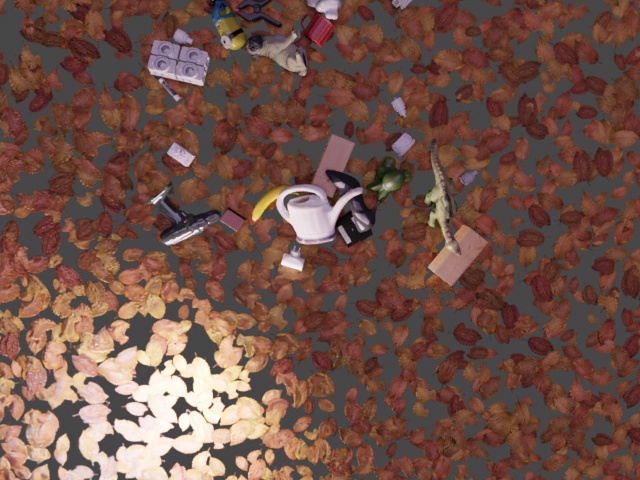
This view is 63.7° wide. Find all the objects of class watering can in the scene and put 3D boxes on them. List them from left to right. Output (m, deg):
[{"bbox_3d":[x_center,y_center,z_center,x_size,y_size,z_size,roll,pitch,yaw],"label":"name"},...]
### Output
[{"bbox_3d":[0.005,-0.090,1.786,0.347,0.106,0.220,1,120,29],"label":"watering can"}]

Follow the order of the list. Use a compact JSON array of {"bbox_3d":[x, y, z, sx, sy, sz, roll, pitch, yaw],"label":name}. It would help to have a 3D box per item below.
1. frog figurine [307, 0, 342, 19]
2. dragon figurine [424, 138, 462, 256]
[{"bbox_3d":[0.024,-0.826,1.757,0.138,0.122,0.158,-30,99,-19],"label":"frog figurine"},{"bbox_3d":[0.435,-0.146,1.788,0.122,0.245,0.407,-11,99,5],"label":"dragon figurine"}]
